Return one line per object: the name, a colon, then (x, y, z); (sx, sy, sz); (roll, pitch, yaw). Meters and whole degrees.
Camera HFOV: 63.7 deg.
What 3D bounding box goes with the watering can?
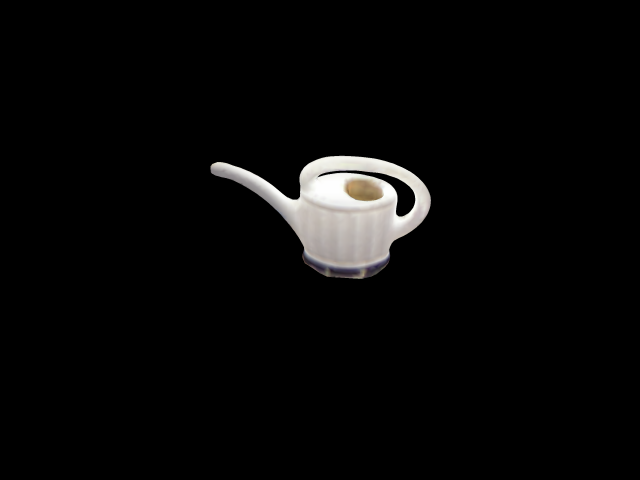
watering can: (0.003, -0.043, 0.850); (0.348, 0.219, 0.106); (3, 38, 4)
